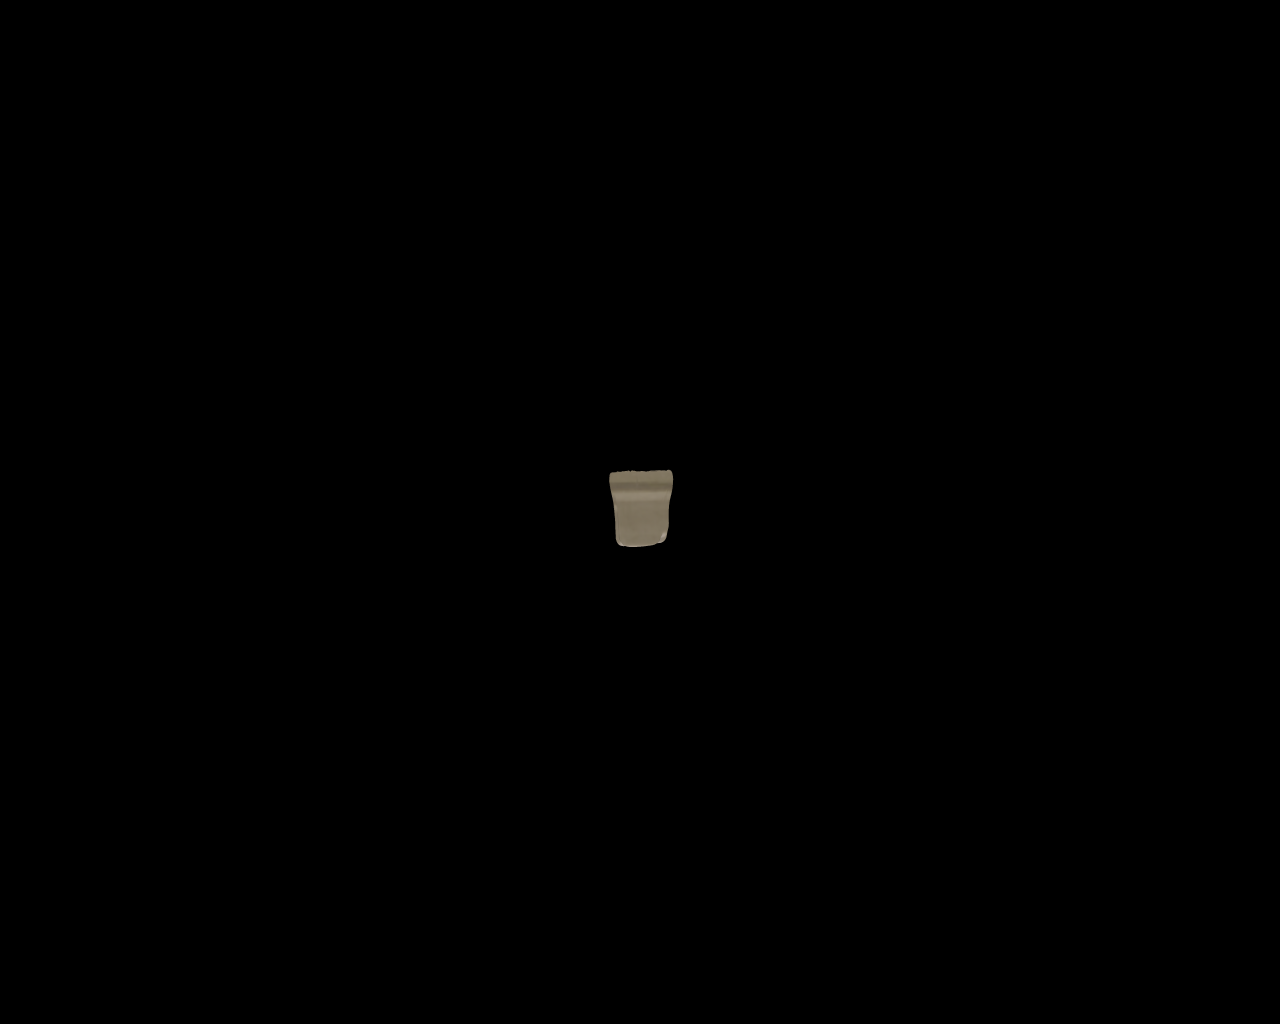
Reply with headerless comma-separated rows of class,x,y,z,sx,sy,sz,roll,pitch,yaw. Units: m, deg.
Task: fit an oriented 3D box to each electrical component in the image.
electrical component,0.001,-0.003,0.650,0.040,0.046,0.040,0,0,0
